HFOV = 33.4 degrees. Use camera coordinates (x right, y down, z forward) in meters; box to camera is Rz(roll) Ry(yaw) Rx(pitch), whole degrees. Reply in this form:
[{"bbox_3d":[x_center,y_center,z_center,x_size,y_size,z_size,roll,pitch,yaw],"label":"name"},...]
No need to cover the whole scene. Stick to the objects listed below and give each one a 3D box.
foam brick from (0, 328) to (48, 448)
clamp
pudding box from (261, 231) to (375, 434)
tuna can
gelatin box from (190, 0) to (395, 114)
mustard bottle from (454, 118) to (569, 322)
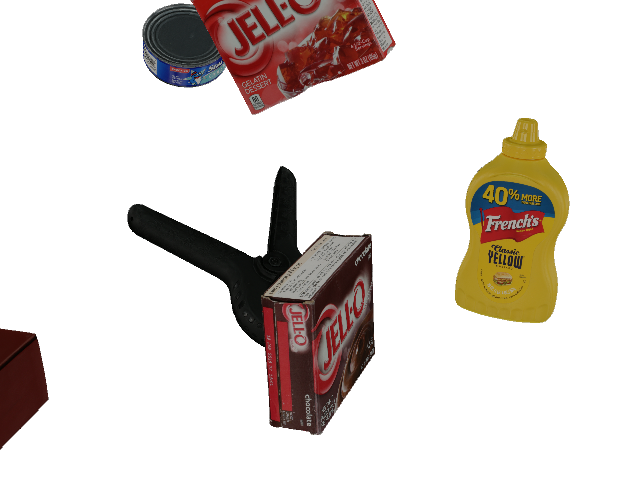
[{"bbox_3d":[-0.219,0.097,0.679,0.053,0.051,0.078,6,29,22],"label":"foam brick"},{"bbox_3d":[-0.053,0.027,0.872,0.164,0.210,0.036,-12,-35,-30],"label":"clamp"},{"bbox_3d":[0.001,0.055,0.675,0.039,0.090,0.113,6,23,18],"label":"pudding box"},{"bbox_3d":[-0.133,-0.193,1.057,0.086,0.086,0.034,0,-35,-9],"label":"tuna can"},{"bbox_3d":[-0.015,-0.118,0.577,0.089,0.073,0.030,-18,19,28],"label":"gelatin box"},{"bbox_3d":[0.186,-0.021,1.016,0.096,0.192,0.058,11,20,21],"label":"mustard bottle"}]
